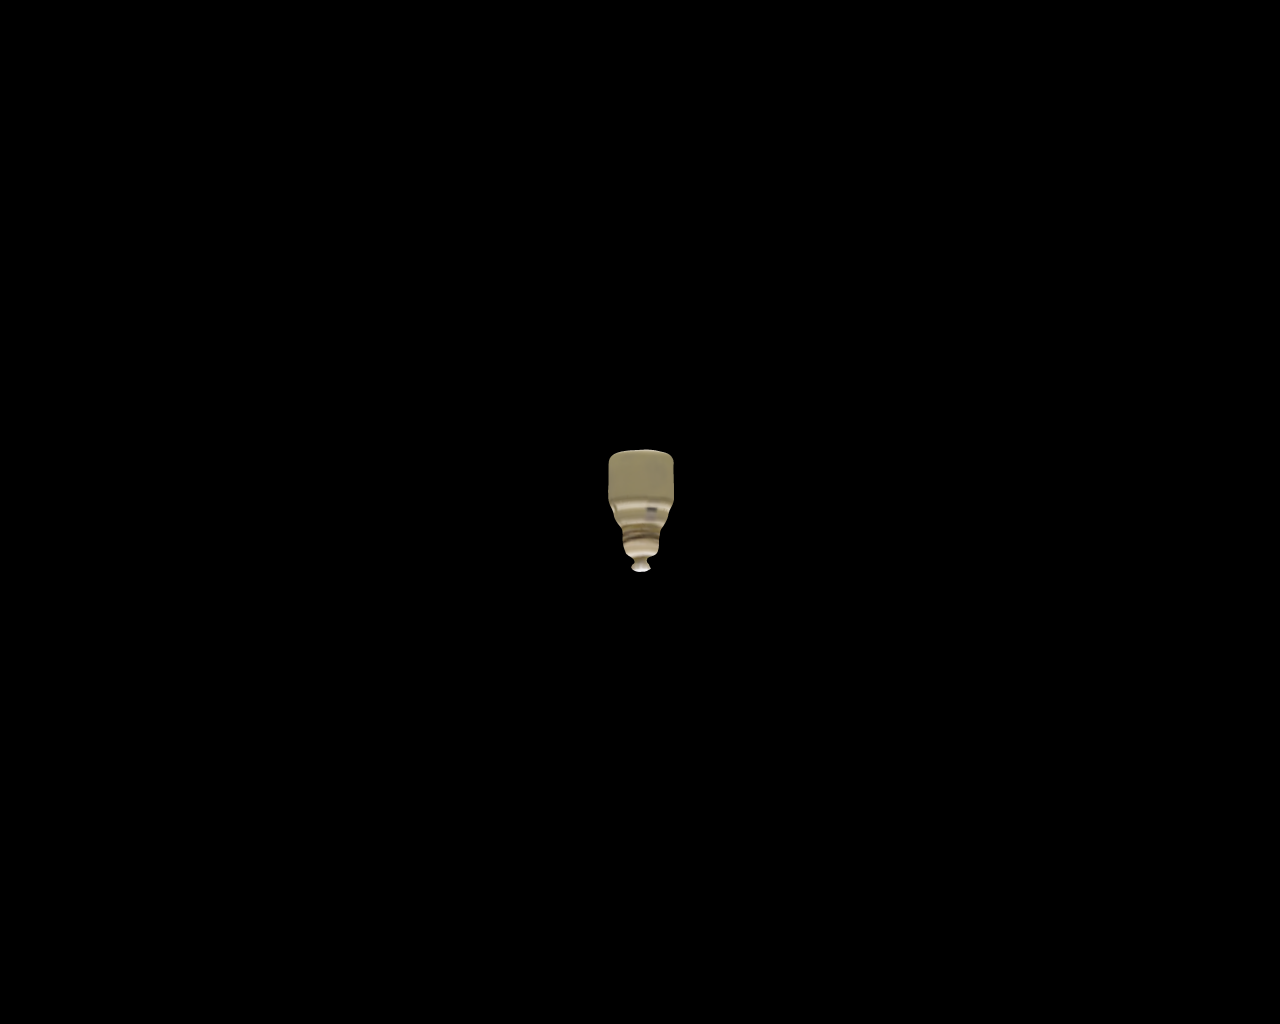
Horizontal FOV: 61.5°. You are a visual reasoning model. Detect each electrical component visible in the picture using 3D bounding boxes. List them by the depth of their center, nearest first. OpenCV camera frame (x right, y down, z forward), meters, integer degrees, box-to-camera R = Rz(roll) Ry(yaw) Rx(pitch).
[{"bbox_3d":[0.001,-0.003,0.650,0.040,0.078,0.040,0,-9,0],"label":"electrical component"}]
